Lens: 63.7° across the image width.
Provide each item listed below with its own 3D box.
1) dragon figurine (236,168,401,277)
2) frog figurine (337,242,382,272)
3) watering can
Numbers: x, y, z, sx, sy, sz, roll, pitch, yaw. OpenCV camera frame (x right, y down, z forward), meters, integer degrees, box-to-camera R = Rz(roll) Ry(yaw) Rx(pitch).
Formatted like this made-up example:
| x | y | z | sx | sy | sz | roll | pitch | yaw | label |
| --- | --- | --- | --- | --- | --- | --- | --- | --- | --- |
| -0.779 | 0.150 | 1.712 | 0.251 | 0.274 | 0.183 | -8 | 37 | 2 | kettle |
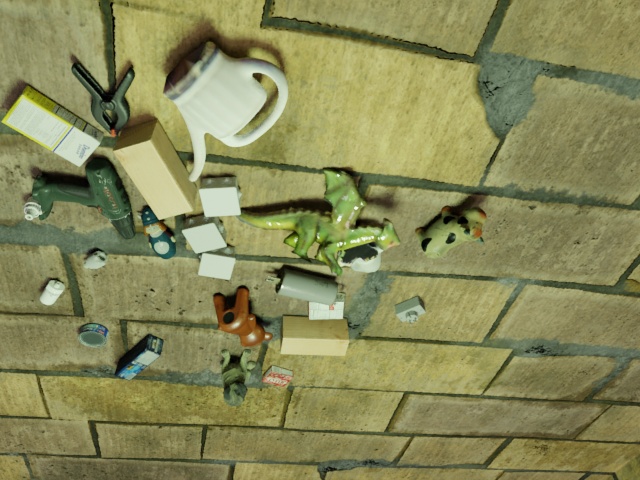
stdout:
| x | y | z | sx | sy | sz | roll | pitch | yaw | label |
| --- | --- | --- | --- | --- | --- | --- | --- | --- | --- |
| 0.004 | -0.064 | 1.276 | 0.411 | 0.123 | 0.241 | 28 | 100 | 4 | dragon figurine |
| 0.119 | 0.026 | 1.395 | 0.136 | 0.124 | 0.159 | -36 | 162 | 16 | frog figurine |
| -0.229 | -0.266 | 1.074 | 0.343 | 0.106 | 0.221 | -35 | 125 | 26 | watering can |
